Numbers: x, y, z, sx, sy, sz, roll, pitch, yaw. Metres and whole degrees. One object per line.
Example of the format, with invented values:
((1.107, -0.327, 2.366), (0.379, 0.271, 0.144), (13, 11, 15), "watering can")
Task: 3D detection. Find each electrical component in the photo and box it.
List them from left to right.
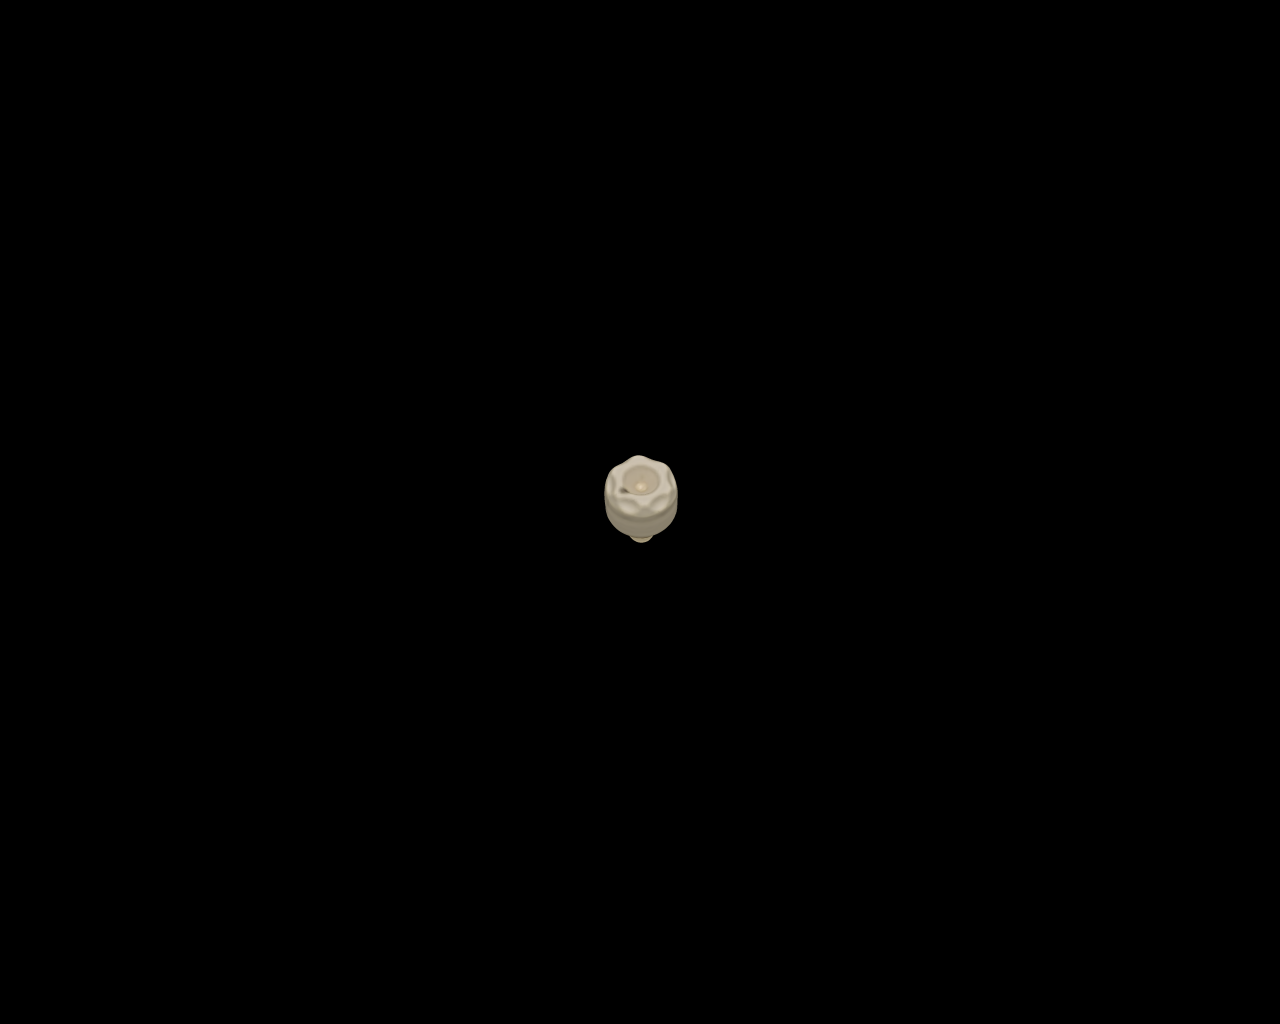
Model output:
((0.001, -0.003, 0.650), (0.043, 0.043, 0.062), (0, -34, 0), "electrical component")
